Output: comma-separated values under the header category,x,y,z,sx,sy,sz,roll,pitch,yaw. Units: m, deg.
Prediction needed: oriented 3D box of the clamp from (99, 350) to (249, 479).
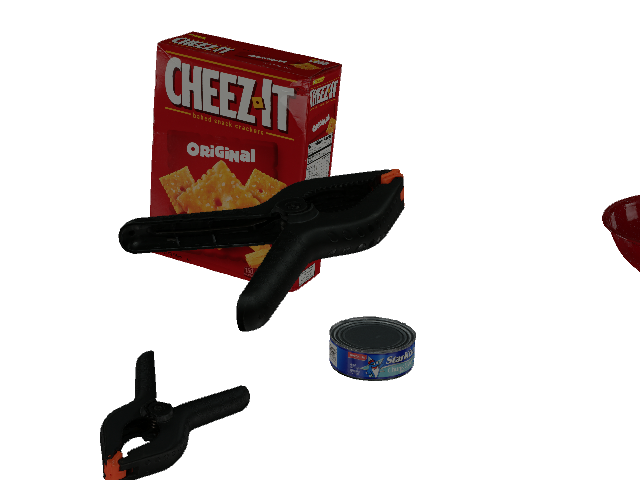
category,x,y,z,sx,sy,sz,roll,pitch,yaw
clamp,-0.158,0.162,0.994,0.120,0.039,0.171,18,29,25

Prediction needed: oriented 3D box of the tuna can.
category,x,y,z,sx,sy,sz,roll,pitch,yaw
tuna can,0.051,0.107,1.056,0.086,0.034,0.086,1,18,0

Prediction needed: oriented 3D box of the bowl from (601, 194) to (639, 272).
category,x,y,z,sx,sy,sz,roll,pitch,yaw
bowl,0.373,0.002,1.102,0.162,0.055,0.162,-3,23,1

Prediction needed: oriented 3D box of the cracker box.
category,x,y,z,sx,sy,sz,roll,pitch,yaw
cracker box,-0.076,-0.073,1.008,0.164,0.214,0.072,16,26,22

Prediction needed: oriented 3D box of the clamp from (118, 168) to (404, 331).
category,x,y,z,sx,sy,sz,roll,pitch,yaw
clamp,-0.028,-0.010,0.764,0.209,0.036,0.165,-27,36,-37
